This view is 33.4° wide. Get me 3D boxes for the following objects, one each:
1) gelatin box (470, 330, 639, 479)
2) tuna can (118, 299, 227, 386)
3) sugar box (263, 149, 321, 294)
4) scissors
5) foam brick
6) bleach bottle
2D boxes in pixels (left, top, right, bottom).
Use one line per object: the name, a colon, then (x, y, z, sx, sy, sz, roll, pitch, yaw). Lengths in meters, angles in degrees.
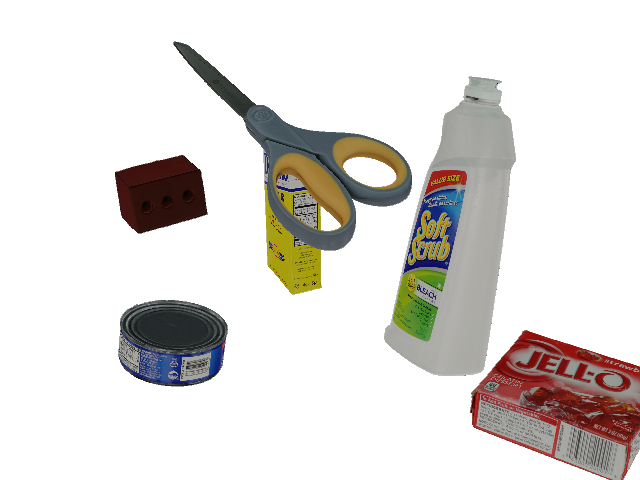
gelatin box: (0.139, 0.089, 0.594, 0.089, 0.030, 0.073, 18, 32, 28)
tuna can: (-0.118, 0.082, 0.855, 0.086, 0.034, 0.086, 7, 23, -3)
sugar box: (-0.034, -0.035, 1.272, 0.048, 0.176, 0.093, -13, 26, -19)
scissors: (-0.015, -0.072, 0.660, 0.096, 0.202, 0.016, -15, -39, -17)
foam brick: (-0.164, -0.048, 1.091, 0.078, 0.053, 0.051, -17, 30, -21)
bleach bottle: (0.117, -0.016, 0.924, 0.068, 0.251, 0.103, 1, 15, -26)
